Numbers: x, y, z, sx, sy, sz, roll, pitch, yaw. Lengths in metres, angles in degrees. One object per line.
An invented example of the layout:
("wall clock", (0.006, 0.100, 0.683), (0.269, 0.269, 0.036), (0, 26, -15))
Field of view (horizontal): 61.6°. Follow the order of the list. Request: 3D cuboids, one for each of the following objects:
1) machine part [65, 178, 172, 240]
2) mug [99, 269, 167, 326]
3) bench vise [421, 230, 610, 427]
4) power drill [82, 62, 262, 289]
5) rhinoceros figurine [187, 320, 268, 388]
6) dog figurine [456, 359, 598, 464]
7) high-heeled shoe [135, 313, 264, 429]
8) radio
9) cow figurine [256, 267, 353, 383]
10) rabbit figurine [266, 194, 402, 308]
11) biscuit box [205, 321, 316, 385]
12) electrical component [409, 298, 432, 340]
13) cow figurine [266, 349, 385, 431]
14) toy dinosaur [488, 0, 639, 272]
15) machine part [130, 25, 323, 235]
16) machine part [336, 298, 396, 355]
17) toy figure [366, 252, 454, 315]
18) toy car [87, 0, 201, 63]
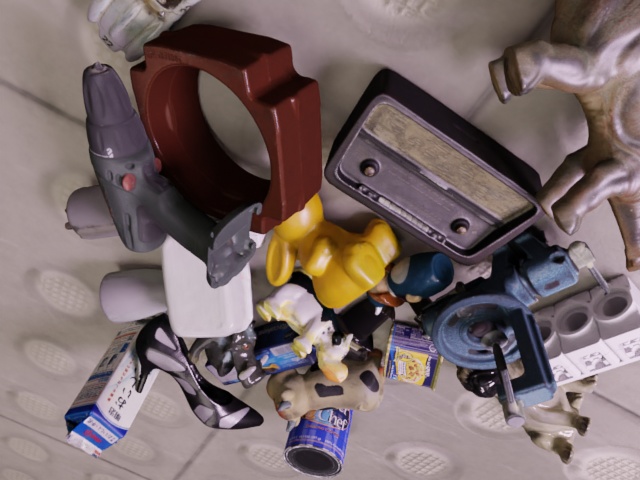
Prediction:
("machine part", (-0.257, -0.047, 0.738), (0.243, 0.079, 0.079), (-7, 127, 21))
("mug", (-0.280, 0.095, 0.863), (0.107, 0.081, 0.109), (-10, 121, 11))
("bench vise", (0.222, 0.098, 0.611), (0.224, 0.241, 0.128), (-22, 120, 21))
("power drill", (-0.166, -0.051, 0.578), (0.207, 0.086, 0.231), (27, 138, 14))
("rhinoceros figurine", (-0.150, 0.142, 0.836), (0.112, 0.073, 0.190), (-31, 83, 16))
("dog figurine", (0.302, 0.242, 0.828), (0.191, 0.121, 0.172), (16, 130, 20))
("high-heeled shoe", (-0.187, 0.216, 0.884), (0.249, 0.086, 0.145), (22, 99, -18))
("radio", (0.125, -0.074, 0.610), (0.229, 0.073, 0.131), (32, 130, -12))
("cow figurine", (-0.006, 0.125, 0.790), (0.167, 0.098, 0.068), (47, 155, -2))
("rabbit figurine", (-0.001, -0.002, 0.702), (0.173, 0.122, 0.162), (49, 136, -7))
("biscuit box", (-0.095, 0.184, 0.898), (0.203, 0.063, 0.059), (-21, 120, 29))
("electrical component", (0.146, 0.106, 0.765), (0.045, 0.078, 0.102), (-40, 119, 10))
("cow figurine", (0.007, 0.244, 0.877), (0.195, 0.127, 0.085), (-2, 126, 14))
("toy dinosaur", (0.254, -0.165, 0.464), (0.199, 0.105, 0.470), (-23, 114, 10))
("machine part", (-0.098, -0.120, 0.588), (0.202, 0.087, 0.200), (22, 135, 27))
("machine part", (0.066, 0.129, 0.824), (0.084, 0.039, 0.138), (34, 132, -3))
("toy figure", (0.107, 0.054, 0.705), (0.057, 0.064, 0.154), (53, 143, -7))
("toy car", (-0.164, -0.257, 0.547), (0.202, 0.056, 0.073), (-27, 118, 32))
